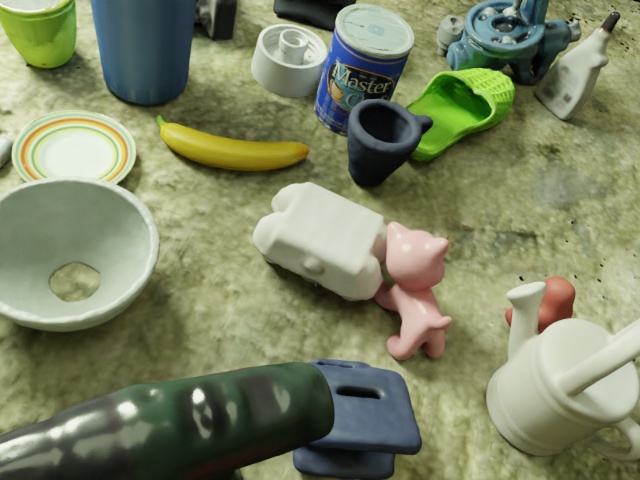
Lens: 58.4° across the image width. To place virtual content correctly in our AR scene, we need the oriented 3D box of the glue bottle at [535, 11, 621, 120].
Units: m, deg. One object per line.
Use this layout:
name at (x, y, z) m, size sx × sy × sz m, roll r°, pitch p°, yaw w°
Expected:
glue bottle at (0.404, -0.272, 0.879) m, size 0.037 × 0.173 × 0.078 m, roll -21°, pitch 63°, yaw -28°

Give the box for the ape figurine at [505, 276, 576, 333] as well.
ape figurine at (0.252, 0.073, 0.638) m, size 0.078 × 0.092 × 0.076 m, roll -5°, pitch 56°, yaw -18°

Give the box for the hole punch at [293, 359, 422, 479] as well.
hole punch at (0.028, 0.154, 0.517) m, size 0.109 × 0.091 × 0.101 m, roll 8°, pitch 53°, yaw -10°

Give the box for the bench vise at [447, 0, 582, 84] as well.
bench vise at (0.319, -0.354, 0.885) m, size 0.208 × 0.219 × 0.121 m, roll -20°, pitch 62°, yaw -27°

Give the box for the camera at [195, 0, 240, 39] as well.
camera at (-0.194, -0.372, 0.830) m, size 0.137 × 0.101 × 0.143 m, roll -9°, pitch 58°, yaw -21°

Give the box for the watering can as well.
watering can at (0.236, 0.120, 0.535) m, size 0.172 × 0.194 × 0.101 m, roll 37°, pitch 54°, yaw 12°

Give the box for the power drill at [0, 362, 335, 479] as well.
power drill at (-0.108, 0.158, 0.401) m, size 0.230 × 0.208 × 0.075 m, roll -13°, pitch 59°, yaw -24°

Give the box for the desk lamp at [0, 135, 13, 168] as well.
desk lamp at (-0.426, -0.157, 0.537) m, size 0.203 × 0.213 × 0.118 m, roll 15°, pitch 52°, yaw -5°

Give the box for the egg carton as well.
egg carton at (0.006, 0.002, 0.634) m, size 0.150 × 0.069 × 0.107 m, roll 25°, pitch 52°, yaw 3°

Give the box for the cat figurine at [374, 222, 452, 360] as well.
cat figurine at (0.104, 0.047, 0.599) m, size 0.067 × 0.117 × 0.127 m, roll -5°, pitch 56°, yaw -18°

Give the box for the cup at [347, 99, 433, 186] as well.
cup at (0.082, -0.118, 0.726) m, size 0.118 × 0.095 × 0.091 m, roll -16°, pitch 60°, yaw -25°

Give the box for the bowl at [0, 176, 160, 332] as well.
bowl at (-0.238, 0.023, 0.547) m, size 0.167 × 0.074 × 0.167 m, roll 8°, pitch 53°, yaw -10°

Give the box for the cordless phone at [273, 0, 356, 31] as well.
cordless phone at (0.000, -0.433, 0.875) m, size 0.148 × 0.185 × 0.094 m, roll 9°, pitch 53°, yaw -9°
